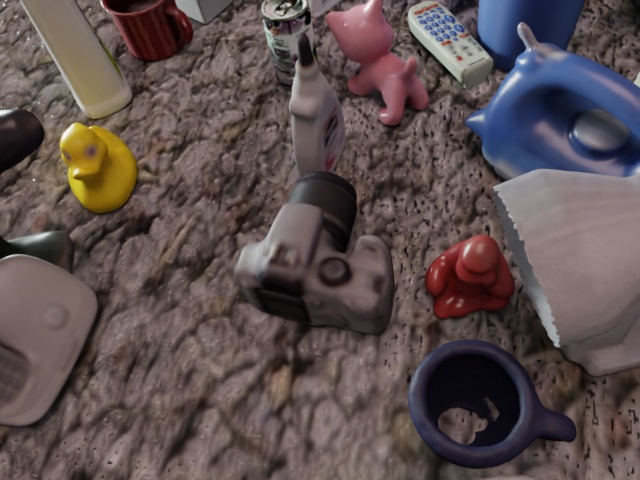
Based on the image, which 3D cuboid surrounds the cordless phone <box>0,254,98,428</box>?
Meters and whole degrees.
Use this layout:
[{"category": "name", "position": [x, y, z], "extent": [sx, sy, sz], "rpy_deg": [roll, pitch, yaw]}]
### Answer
[{"category": "cordless phone", "position": [-0.283, 0.067, 0.484], "extent": [0.094, 0.185, 0.147], "rpy_deg": [8, 61, 13]}]

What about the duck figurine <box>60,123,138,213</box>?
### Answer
[{"category": "duck figurine", "position": [-0.253, -0.093, 0.634], "extent": [0.077, 0.086, 0.104], "rpy_deg": [-13, 58, 0]}]

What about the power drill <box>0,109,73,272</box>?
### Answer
[{"category": "power drill", "position": [-0.323, -0.023, 0.530], "extent": [0.229, 0.209, 0.075], "rpy_deg": [-13, 58, 0]}]

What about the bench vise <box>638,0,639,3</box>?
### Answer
[{"category": "bench vise", "position": [0.436, -0.312, 0.596], "extent": [0.122, 0.220, 0.207], "rpy_deg": [-39, 62, -15]}]

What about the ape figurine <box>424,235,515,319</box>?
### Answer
[{"category": "ape figurine", "position": [0.136, 0.027, 0.507], "extent": [0.077, 0.092, 0.076], "rpy_deg": [26, 66, 21]}]

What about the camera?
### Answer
[{"category": "camera", "position": [0.005, 0.002, 0.534], "extent": [0.143, 0.101, 0.137], "rpy_deg": [11, 61, 14]}]

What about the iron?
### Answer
[{"category": "iron", "position": [0.269, -0.097, 0.535], "extent": [0.119, 0.142, 0.257], "rpy_deg": [-41, 63, -16]}]

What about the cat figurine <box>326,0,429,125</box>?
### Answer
[{"category": "cat figurine", "position": [0.065, -0.211, 0.644], "extent": [0.067, 0.118, 0.127], "rpy_deg": [-36, 61, -13]}]

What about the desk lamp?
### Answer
[{"category": "desk lamp", "position": [0.227, 0.017, 0.430], "extent": [0.203, 0.214, 0.118], "rpy_deg": [-14, 58, 0]}]

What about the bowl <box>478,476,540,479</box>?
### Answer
[{"category": "bowl", "position": [0.133, 0.251, 0.383], "extent": [0.167, 0.075, 0.167], "rpy_deg": [-3, 59, 6]}]

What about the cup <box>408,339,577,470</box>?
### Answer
[{"category": "cup", "position": [0.127, 0.138, 0.440], "extent": [0.117, 0.095, 0.092], "rpy_deg": [12, 62, 15]}]

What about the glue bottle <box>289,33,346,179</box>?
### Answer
[{"category": "glue bottle", "position": [-0.006, -0.133, 0.574], "extent": [0.037, 0.173, 0.078], "rpy_deg": [14, 62, 16]}]
